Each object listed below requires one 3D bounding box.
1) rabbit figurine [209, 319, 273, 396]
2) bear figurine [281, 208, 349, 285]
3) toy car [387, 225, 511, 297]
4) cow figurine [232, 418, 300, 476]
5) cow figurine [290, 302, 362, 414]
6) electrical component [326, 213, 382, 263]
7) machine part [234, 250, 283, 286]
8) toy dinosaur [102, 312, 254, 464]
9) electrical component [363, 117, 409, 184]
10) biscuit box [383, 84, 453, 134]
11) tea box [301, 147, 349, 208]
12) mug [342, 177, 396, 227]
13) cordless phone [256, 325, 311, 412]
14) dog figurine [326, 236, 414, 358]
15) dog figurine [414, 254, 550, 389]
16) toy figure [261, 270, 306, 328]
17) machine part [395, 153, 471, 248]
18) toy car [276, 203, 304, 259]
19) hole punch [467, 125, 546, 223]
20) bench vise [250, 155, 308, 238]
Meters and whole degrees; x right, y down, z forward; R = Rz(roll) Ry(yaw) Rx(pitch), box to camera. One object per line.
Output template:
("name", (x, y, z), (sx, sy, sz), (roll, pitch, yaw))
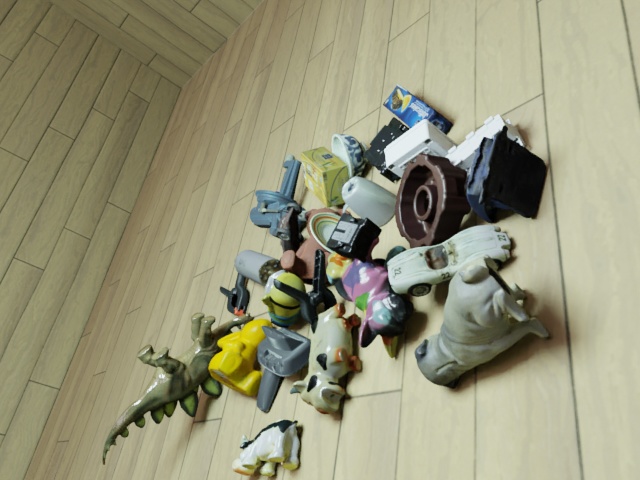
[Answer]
("rabbit figurine", (-0.173, 0.261, 1.257), (0.173, 0.122, 0.162), (-57, 17, -24))
("bear figurine", (-0.002, -0.002, 1.197), (0.120, 0.131, 0.196), (5, 67, 16))
("toy car", (0.207, 0.033, 0.872), (0.202, 0.056, 0.073), (-21, 43, 17))
("cow figurine", (-0.109, 0.403, 1.050), (0.167, 0.068, 0.098), (-30, 36, 36))
("cow figurine", (0.011, 0.228, 1.011), (0.127, 0.085, 0.195), (-28, 45, 34))
("electrical component", (0.050, -0.008, 0.979), (0.119, 0.047, 0.075), (22, 80, 55))
("machine part", (-0.159, 0.073, 1.404), (0.243, 0.079, 0.079), (16, 77, 58))
("toy dinosaur", (-0.346, 0.332, 1.300), (0.471, 0.198, 0.105), (-35, 22, -23))
("electrical component", (0.161, -0.203, 1.191), (0.115, 0.058, 0.134), (-50, 32, 13))
("biscuit box", (0.209, -0.275, 1.175), (0.059, 0.062, 0.203), (-52, 30, 15))
("tea box", (0.013, -0.157, 1.316), (0.068, 0.098, 0.170), (-17, 31, -14))
("mug", (0.091, -0.082, 1.138), (0.109, 0.107, 0.081), (-32, 38, 36))
("cordless phone", (-0.087, 0.282, 1.134), (0.147, 0.088, 0.184), (9, 83, 58))
("dog figurine", (0.088, 0.108, 0.981), (0.191, 0.108, 0.219), (-29, 44, 40))
("dog figurine", (0.192, 0.123, 0.755), (0.190, 0.172, 0.121), (-39, 24, 20))
("toy figure", (-0.072, 0.131, 1.163), (0.180, 0.089, 0.082), (91, -170, -53))
("machine part", (0.197, -0.065, 0.960), (0.179, 0.056, 0.179), (-177, 90, -70))
("toy car", (-0.074, -0.011, 1.278), (0.202, 0.053, 0.089), (87, -158, -62))
("hole punch", (0.284, -0.096, 0.865), (0.092, 0.115, 0.142), (-9, 56, 63))
("bench vise", (-0.094, -0.117, 1.434), (0.224, 0.129, 0.240), (-3, 69, 57))
